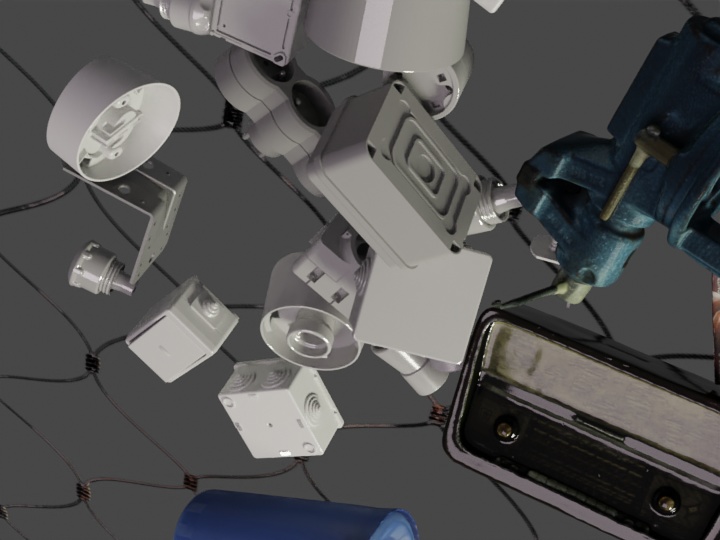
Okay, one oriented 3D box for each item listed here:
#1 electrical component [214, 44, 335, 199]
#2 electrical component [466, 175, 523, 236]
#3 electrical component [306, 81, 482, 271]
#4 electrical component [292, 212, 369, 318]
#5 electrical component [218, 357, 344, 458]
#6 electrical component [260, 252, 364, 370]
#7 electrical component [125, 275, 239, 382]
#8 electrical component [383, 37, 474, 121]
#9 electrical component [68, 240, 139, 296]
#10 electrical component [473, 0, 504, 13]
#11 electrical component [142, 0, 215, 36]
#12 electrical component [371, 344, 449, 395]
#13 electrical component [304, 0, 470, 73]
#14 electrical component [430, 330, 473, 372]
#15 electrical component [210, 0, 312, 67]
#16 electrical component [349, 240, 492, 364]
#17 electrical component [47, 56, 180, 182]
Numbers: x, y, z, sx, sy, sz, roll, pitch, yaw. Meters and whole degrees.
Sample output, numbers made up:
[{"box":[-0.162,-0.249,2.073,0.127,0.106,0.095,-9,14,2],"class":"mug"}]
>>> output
[{"box":[-0.061,-0.111,0.824,0.074,0.052,0.138,-29,110,39],"class":"electrical component"},{"box":[0.093,-0.050,0.802,0.062,0.043,0.043,-11,120,31],"class":"electrical component"},{"box":[0.025,-0.063,0.743,0.057,0.078,0.113,-15,129,40],"class":"electrical component"},{"box":[0.000,0.000,0.883,0.089,0.050,0.056,41,134,-8],"class":"electrical component"},{"box":[-0.077,0.133,1.030,0.100,0.048,0.099,-9,121,31],"class":"electrical component"},{"box":[-0.038,0.040,0.942,0.099,0.064,0.099,10,140,8],"class":"electrical component"},{"box":[-0.165,0.056,1.003,0.061,0.061,0.096,46,132,-13],"class":"electrical component"},{"box":[0.050,-0.139,0.749,0.055,0.047,0.055,14,131,17],"class":"electrical component"},{"box":[-0.239,0.004,1.012,0.062,0.048,0.048,26,133,-3],"class":"electrical component"},{"box":[0.092,-0.210,0.658,0.047,0.065,0.076,36,133,-4],"class":"electrical component"},{"box":[-0.134,-0.198,0.804,0.061,0.035,0.035,19,132,15],"class":"electrical component"},{"box":[0.046,0.077,0.929,0.044,0.044,0.065,-24,117,38],"class":"electrical component"},{"box":[0.021,-0.179,0.695,0.108,0.108,0.060,19,126,12],"class":"electrical component"},{"box":[0.072,0.050,0.891,0.045,0.045,0.055,-5,123,30],"class":"electrical component"},{"box":[-0.058,-0.202,0.743,0.062,0.061,0.096,25,133,8],"class":"electrical component"},{"box":[0.044,0.016,0.827,0.100,0.048,0.099,14,98,-11],"class":"electrical component"},{"box":[-0.199,-0.119,0.859,0.064,0.099,0.099,33,134,8],"class":"electrical component"}]
